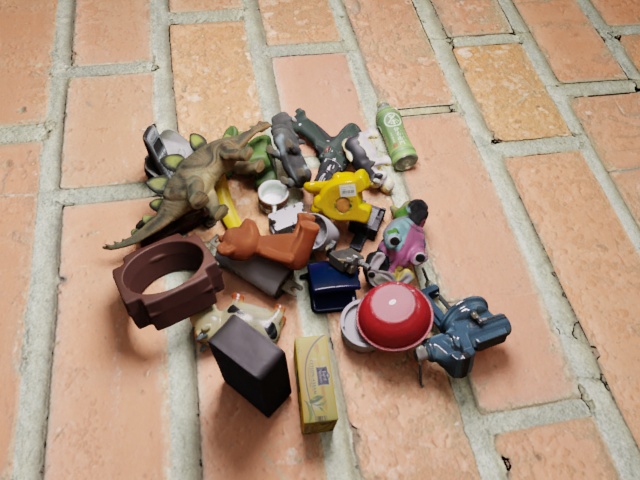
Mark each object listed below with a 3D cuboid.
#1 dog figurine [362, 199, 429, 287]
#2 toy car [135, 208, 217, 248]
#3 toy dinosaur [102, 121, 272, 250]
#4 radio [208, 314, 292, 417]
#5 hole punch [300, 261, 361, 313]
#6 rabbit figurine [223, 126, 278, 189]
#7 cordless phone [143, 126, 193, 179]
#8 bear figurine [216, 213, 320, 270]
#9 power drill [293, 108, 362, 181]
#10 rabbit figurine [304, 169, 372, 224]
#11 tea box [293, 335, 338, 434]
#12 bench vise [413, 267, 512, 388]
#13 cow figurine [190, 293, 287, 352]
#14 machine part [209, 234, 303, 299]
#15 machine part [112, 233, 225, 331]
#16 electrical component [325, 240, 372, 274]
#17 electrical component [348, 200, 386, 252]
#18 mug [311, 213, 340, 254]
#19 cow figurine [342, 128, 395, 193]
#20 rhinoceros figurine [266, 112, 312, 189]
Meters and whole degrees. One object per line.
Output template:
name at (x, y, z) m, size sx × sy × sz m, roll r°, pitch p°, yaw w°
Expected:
dog figurine at (0.183, 0.002, 1.250) m, size 0.108 × 0.191 × 0.219 m, roll 30°, pitch 30°, yaw -6°
toy car at (-0.336, -0.042, 1.267) m, size 0.202 × 0.053 × 0.089 m, roll -30°, pitch 62°, yaw -19°
toy dinosaur at (-0.289, -0.123, 1.220) m, size 0.199 × 0.104 × 0.471 m, roll 33°, pitch 71°, yaw 36°
radio at (-0.128, 0.239, 1.008) m, size 0.131 × 0.229 × 0.073 m, roll 34°, pitch 61°, yaw 21°
hole punch at (0.029, 0.090, 1.192) m, size 0.142 × 0.092 × 0.116 m, roll -7°, pitch 56°, yaw -4°
rabbit figurine at (-0.204, -0.207, 1.341) m, size 0.170 × 0.121 × 0.159 m, roll -11°, pitch 66°, yaw 6°
cordless phone at (-0.379, -0.228, 1.299) m, size 0.089 × 0.184 × 0.146 m, roll 13°, pitch 59°, yaw 9°
bear figurine at (-0.114, -0.008, 1.138) m, size 0.196 × 0.131 × 0.120 m, roll 16°, pitch 13°, yaw -8°
power drill at (-0.012, -0.244, 1.397) m, size 0.207 × 0.085 × 0.232 m, roll 31°, pitch 64°, yaw 19°
rabbit figurine at (0.049, -0.107, 1.274) m, size 0.162 × 0.121 × 0.173 m, roll -13°, pitch 23°, yaw 15°
tea box at (-0.012, 0.285, 1.063) m, size 0.068 × 0.098 × 0.170 m, roll -4°, pitch 57°, yaw -7°
bench vise at (0.271, 0.175, 1.145) m, size 0.224 × 0.128 × 0.241 m, roll -25°, pitch 43°, yaw -7°
cow figurine at (-0.178, 0.180, 1.126) m, size 0.195 × 0.085 × 0.127 m, roll 14°, pitch 52°, yaw 4°
machine part at (-0.147, 0.058, 1.203) m, size 0.243 × 0.079 × 0.079 m, roll 31°, pitch 61°, yaw 13°
machine part at (-0.317, 0.085, 1.131) m, size 0.201 × 0.087 × 0.201 m, roll -25°, pitch 38°, yaw -20°
electrical component at (0.055, 0.038, 1.172) m, size 0.078 × 0.045 × 0.102 m, roll -12°, pitch 30°, yaw -26°
electrical component at (0.105, -0.033, 1.295) m, size 0.075 × 0.047 × 0.119 m, roll 24°, pitch 58°, yaw 12°
mug at (-0.003, -0.004, 1.240) m, size 0.081 × 0.107 × 0.109 m, roll 37°, pitch 103°, yaw 25°
cow figurine at (0.123, -0.189, 1.349) m, size 0.098 × 0.068 × 0.167 m, roll -24°, pitch 89°, yaw -28°
rhinoceros figurine at (-0.070, -0.218, 1.300) m, size 0.112 × 0.073 × 0.190 m, roll -16°, pitch 85°, yaw -60°
